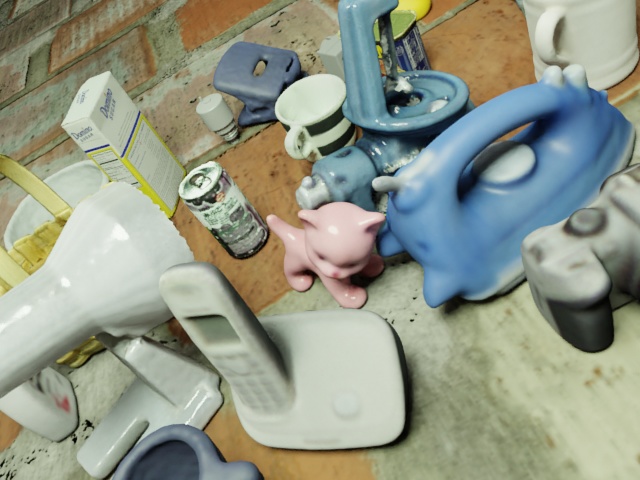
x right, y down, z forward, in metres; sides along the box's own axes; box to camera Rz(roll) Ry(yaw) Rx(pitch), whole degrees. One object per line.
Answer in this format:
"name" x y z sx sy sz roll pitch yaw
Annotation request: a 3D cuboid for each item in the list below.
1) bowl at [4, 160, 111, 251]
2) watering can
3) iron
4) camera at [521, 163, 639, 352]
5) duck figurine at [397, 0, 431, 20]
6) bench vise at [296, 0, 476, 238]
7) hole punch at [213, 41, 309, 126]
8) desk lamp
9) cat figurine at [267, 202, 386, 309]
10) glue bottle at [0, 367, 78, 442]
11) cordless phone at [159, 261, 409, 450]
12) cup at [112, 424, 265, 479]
"bowl" -0.335 -0.027 0.779 0.167 0.075 0.167 -16 45 17
"watering can" 0.247 -0.251 0.551 0.100 0.195 0.173 -5 50 27
"iron" 0.158 -0.067 0.476 0.258 0.142 0.118 -37 43 -4
"camera" 0.229 0.024 0.383 0.143 0.101 0.136 -28 43 6
"duck figurine" 0.097 -0.352 0.811 0.104 0.086 0.077 -4 50 28
"bench vise" 0.057 -0.118 0.524 0.121 0.220 0.208 12 59 37
"hole punch" -0.080 -0.226 0.798 0.100 0.091 0.109 -4 50 28
"desk lamp" -0.171 0.088 0.478 0.117 0.214 0.203 17 62 40
"cat figurine" 0.005 0.002 0.522 0.127 0.118 0.067 13 60 38
"glue bottle" -0.306 0.130 0.549 0.037 0.174 0.078 -40 43 -7
"cordless phone" -0.023 0.079 0.419 0.147 0.186 0.094 -11 47 22
"cup" -0.081 0.192 0.418 0.117 0.095 0.091 -18 45 16
